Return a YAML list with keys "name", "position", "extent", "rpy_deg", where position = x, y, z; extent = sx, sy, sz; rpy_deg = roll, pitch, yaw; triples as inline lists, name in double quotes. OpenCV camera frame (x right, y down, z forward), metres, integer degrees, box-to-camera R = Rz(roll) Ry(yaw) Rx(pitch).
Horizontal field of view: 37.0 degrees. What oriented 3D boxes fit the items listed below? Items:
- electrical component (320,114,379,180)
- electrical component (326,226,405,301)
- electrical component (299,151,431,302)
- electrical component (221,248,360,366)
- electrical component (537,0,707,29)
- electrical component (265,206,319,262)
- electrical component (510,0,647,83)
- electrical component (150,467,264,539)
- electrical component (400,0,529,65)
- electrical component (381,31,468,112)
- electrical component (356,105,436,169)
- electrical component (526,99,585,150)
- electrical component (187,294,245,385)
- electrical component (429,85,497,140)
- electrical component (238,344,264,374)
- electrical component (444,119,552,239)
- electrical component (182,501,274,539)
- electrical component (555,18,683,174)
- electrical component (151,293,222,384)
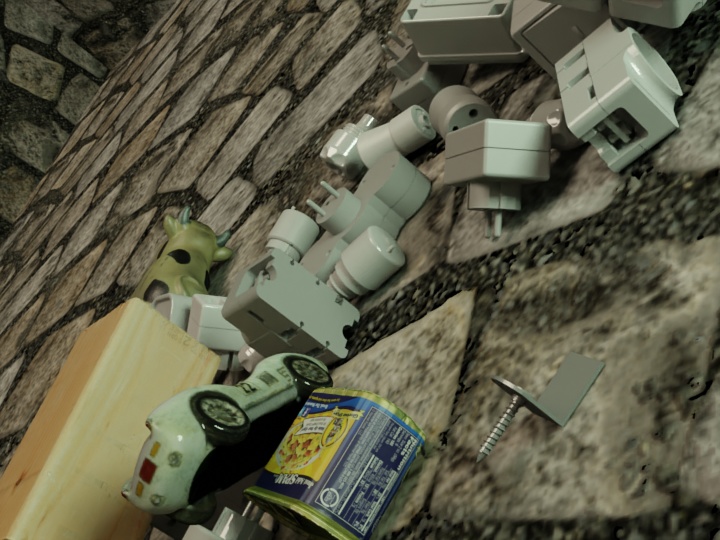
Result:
- name: "electrical component"
  position: [-0.006, -0.122, 1.038]
  extent: [0.062, 0.043, 0.043]
  rpy_deg: [-54, 22, -10]
- name: "electrical component"
  position: [0.000, 0.000, 0.841]
  extent: [0.078, 0.040, 0.040]
  rpy_deg: [-42, 24, 22]
- name: "electrical component"
  position: [-0.010, -0.042, 0.882]
  extent: [0.138, 0.074, 0.052]
  rpy_deg: [-53, 22, -4]
- name: "electrical component"
  position: [-0.055, 0.035, 0.828]
  extent: [0.056, 0.089, 0.050]
  rpy_deg: [-30, 30, 43]
- name: "electrical component"
  position: [0.202, -0.245, 0.715]
  extent: [0.105, 0.060, 0.186]
  rpy_deg: [21, 62, 31]
- name: "electrical component"
  position: [-0.070, -0.021, 1.009]
  extent: [0.040, 0.040, 0.078]
  rpy_deg: [-12, 44, 58]
- name: "electrical component"
  position: [0.156, -0.184, 0.792]
  extent: [0.096, 0.062, 0.061]
  rpy_deg: [-35, 27, 35]
- name: "electrical component"
  position: [-0.114, 0.156, 0.801]
  extent: [0.089, 0.056, 0.050]
  rpy_deg: [-46, 23, 14]
- name: "electrical component"
  position: [0.108, -0.234, 0.925]
  extent: [0.109, 0.056, 0.108]
  rpy_deg: [7, 59, 39]
- name: "electrical component"
  position: [0.051, -0.186, 0.982]
  extent: [0.047, 0.077, 0.065]
  rpy_deg: [-25, 34, 48]
- name: "electrical component"
  position: [0.035, -0.117, 0.956]
  extent: [0.065, 0.044, 0.044]
  rpy_deg: [-30, 30, 33]
- name: "electrical component"
  position: [0.133, -0.101, 0.745]
  extent: [0.035, 0.035, 0.061]
  rpy_deg: [-54, 20, -7]
- name: "electrical component"
  position: [-0.117, 0.066, 0.946]
  extent: [0.047, 0.066, 0.076]
  rpy_deg: [-151, 69, -68]
- name: "electrical component"
  position: [0.083, -0.120, 0.859]
  extent: [0.045, 0.045, 0.055]
  rpy_deg: [-48, 22, 10]
- name: "electrical component"
  position: [-0.072, 0.060, 0.896]
  extent: [0.061, 0.035, 0.035]
  rpy_deg: [-48, 22, 2]
- name: "electrical component"
  position: [0.092, -0.059, 0.737]
  extent: [0.083, 0.047, 0.075]
  rpy_deg: [180, 92, -76]
- name: "electrical component"
  position: [-0.081, 0.180, 0.703]
  extent: [0.076, 0.047, 0.066]
  rpy_deg: [-62, 23, -15]
- name: "electrical component"
  position: [0.165, -0.114, 0.682]
  extent: [0.056, 0.050, 0.089]
  rpy_deg: [-39, 26, 28]
- name: "electrical component"
  position: [-0.161, 0.074, 0.991]
  extent: [0.054, 0.059, 0.095]
  rpy_deg: [-14, 67, 55]
